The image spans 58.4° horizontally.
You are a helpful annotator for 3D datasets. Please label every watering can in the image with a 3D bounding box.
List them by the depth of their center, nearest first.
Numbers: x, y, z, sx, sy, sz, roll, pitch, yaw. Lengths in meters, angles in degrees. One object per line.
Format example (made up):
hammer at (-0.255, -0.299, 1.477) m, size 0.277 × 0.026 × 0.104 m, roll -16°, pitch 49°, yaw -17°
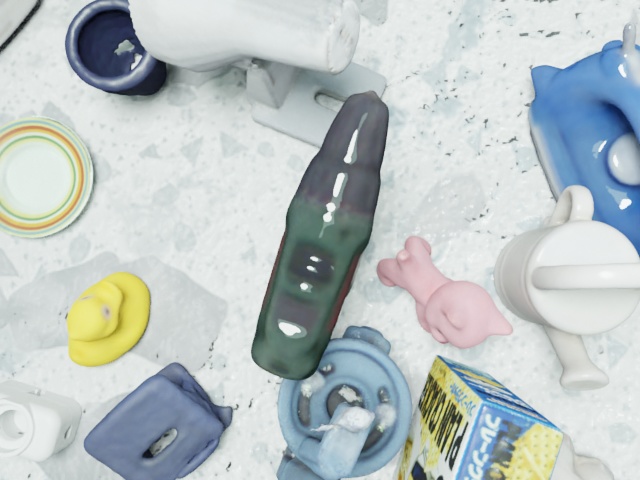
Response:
watering can at (0.230, 0.041, 0.505) m, size 0.101 × 0.194 × 0.173 m, roll -20°, pitch 87°, yaw 2°

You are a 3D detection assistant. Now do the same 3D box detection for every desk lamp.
desk lamp at (-0.041, -0.176, 0.516) m, size 0.203 × 0.213 × 0.118 m, roll 23°, pitch 89°, yaw 3°

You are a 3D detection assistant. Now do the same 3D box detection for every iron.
iron at (0.295, -0.069, 0.534) m, size 0.118 × 0.141 × 0.258 m, roll -20°, pitch 87°, yaw 1°

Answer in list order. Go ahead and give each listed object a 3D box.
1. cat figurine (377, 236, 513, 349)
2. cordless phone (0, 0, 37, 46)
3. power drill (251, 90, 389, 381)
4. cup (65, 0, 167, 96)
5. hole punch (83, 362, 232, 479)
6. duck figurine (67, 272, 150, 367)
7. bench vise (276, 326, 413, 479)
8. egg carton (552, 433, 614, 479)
cat figurine at (0.116, 0.054, 0.547) m, size 0.067 × 0.118 × 0.128 m, roll -44°, pitch 86°, yaw 0°
cordless phone at (-0.377, -0.254, 0.546) m, size 0.094 × 0.185 × 0.147 m, roll 41°, pitch 90°, yaw 4°
power drill at (0.005, 0.002, 0.509) m, size 0.075 × 0.208 × 0.230 m, roll 18°, pitch 88°, yaw 3°
cup at (-0.193, -0.197, 0.582) m, size 0.091 × 0.095 × 0.118 m, roll 6°, pitch 88°, yaw 3°
hole punch at (-0.155, 0.189, 0.565) m, size 0.108 × 0.091 × 0.101 m, roll -43°, pitch 86°, yaw 0°
duck figurine at (-0.224, 0.082, 0.575) m, size 0.077 × 0.086 × 0.104 m, roll 31°, pitch 89°, yaw 4°
bench vise at (0.018, 0.185, 0.494) m, size 0.121 × 0.220 × 0.207 m, roll 6°, pitch 88°, yaw 3°
egg carton at (0.211, 0.261, 0.559) m, size 0.107 × 0.069 × 0.150 m, roll 37°, pitch 89°, yaw 3°
